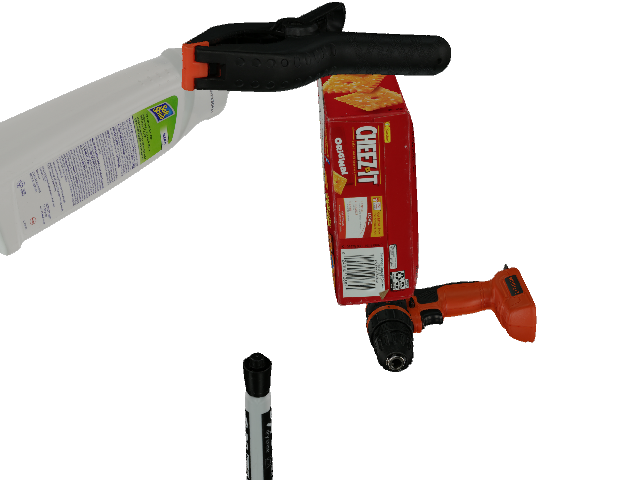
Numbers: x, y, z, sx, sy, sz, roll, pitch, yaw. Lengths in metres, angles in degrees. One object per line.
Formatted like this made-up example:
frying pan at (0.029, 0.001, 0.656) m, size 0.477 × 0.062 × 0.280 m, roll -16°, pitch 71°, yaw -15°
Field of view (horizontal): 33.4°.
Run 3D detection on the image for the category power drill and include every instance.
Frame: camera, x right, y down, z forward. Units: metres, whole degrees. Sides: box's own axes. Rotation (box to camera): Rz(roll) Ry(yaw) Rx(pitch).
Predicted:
power drill at (0.144, 0.085, 1.208) m, size 0.187 × 0.057 × 0.184 m, roll -3°, pitch 27°, yaw -1°

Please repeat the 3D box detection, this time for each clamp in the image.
clamp at (-0.017, -0.124, 0.677) m, size 0.171 × 0.039 × 0.120 m, roll -8°, pitch 22°, yaw -28°

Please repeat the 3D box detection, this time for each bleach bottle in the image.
bleach bottle at (-0.168, -0.088, 0.877) m, size 0.250 × 0.068 × 0.103 m, roll -30°, pitch -29°, yaw -23°

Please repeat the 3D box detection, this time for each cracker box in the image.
cracker box at (0.037, -0.068, 0.916) m, size 0.072 × 0.164 × 0.213 m, roll -4°, pitch 26°, yaw 0°

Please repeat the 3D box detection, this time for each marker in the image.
marker at (-0.042, 0.125, 0.716) m, size 0.020 × 0.121 × 0.020 m, roll 1°, pitch 32°, yaw -1°
